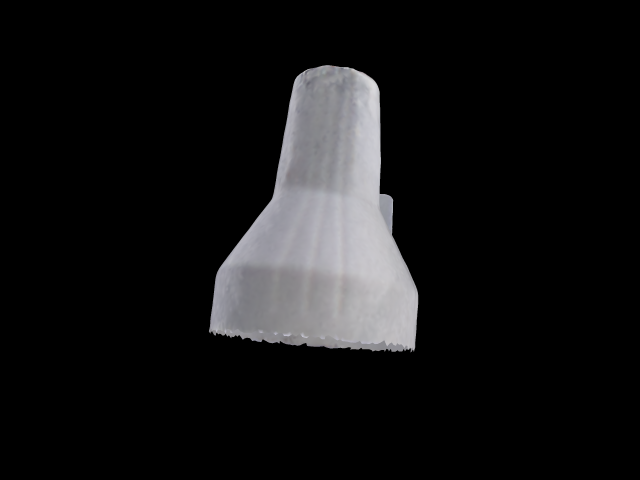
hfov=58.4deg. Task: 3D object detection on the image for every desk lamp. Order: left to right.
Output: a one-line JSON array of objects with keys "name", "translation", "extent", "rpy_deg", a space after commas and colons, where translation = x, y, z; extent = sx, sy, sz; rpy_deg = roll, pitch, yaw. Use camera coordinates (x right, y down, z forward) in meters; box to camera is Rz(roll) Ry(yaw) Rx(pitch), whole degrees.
[{"name": "desk lamp", "translation": [0.004, 0.001, 0.400], "extent": [0.118, 0.213, 0.203], "rpy_deg": [4, 62, 3]}]
